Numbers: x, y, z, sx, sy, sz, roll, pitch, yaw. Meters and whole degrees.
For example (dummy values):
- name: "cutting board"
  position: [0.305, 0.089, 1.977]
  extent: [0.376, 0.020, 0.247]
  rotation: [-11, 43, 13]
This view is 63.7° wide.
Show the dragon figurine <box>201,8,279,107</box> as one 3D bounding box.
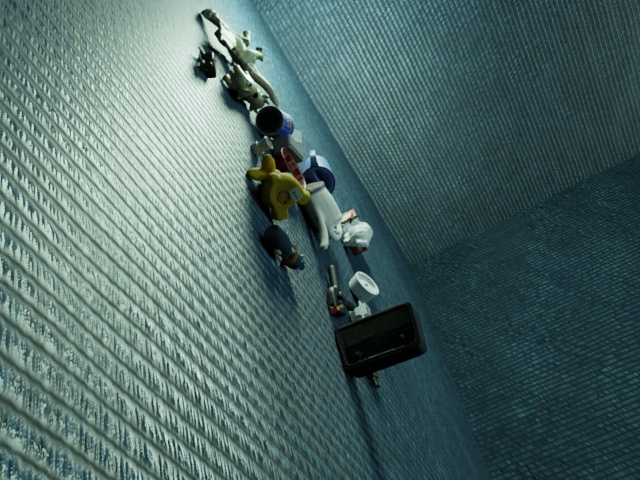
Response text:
- name: "dragon figurine"
  position: [-0.290, -0.650, 1.797]
  extent: [0.121, 0.414, 0.243]
  rotation: [-38, -14, 18]

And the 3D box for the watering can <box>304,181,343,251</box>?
- name: "watering can"
  position: [0.005, -0.090, 1.781]
  extent: [0.103, 0.223, 0.351]
  rotation: [-29, 6, 15]

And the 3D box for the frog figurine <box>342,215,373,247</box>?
- name: "frog figurine"
  position: [0.163, -0.010, 2.137]
  extent: [0.138, 0.120, 0.162]
  rotation: [-20, 42, -21]
